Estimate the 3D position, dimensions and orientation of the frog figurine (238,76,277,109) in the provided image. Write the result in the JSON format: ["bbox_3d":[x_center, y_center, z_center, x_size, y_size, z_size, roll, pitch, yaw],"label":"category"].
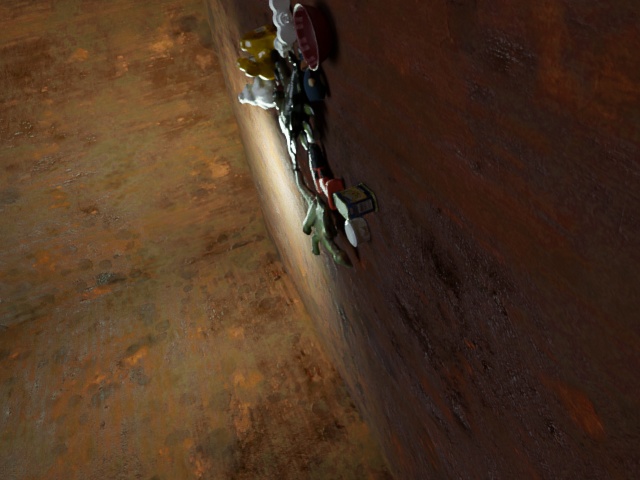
[{"bbox_3d":[-0.224,-0.550,1.921,0.160,0.125,0.134,-21,-28,-12],"label":"frog figurine"}]

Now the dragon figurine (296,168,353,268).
[{"bbox_3d":[0.005,-0.087,1.729,0.123,0.413,0.240,-22,-8,-14],"label":"dragon figurine"}]
